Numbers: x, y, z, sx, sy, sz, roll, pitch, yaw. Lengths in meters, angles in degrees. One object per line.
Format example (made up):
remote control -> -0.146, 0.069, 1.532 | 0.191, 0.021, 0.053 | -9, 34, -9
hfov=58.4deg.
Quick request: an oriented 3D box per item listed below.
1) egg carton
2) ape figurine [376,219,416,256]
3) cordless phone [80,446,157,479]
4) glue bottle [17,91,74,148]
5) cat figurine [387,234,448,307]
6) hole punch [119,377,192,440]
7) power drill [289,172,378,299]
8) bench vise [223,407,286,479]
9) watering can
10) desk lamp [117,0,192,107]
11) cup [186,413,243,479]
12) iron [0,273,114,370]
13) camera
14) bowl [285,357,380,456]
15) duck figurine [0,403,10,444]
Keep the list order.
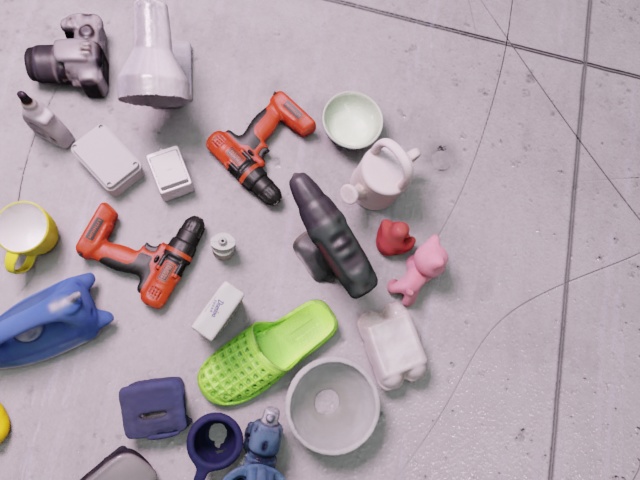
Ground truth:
egg carton -> 0.135, 0.195, 1.060 | 0.107, 0.069, 0.150 | -19, 82, -12
ape figurine -> 0.146, -0.009, 1.091 | 0.076, 0.092, 0.078 | -34, 85, -13
cordless phone -> -0.339, 0.401, 0.889 | 0.148, 0.185, 0.094 | -44, 87, -14
glue bottle -> -0.487, -0.216, 0.996 | 0.078, 0.173, 0.037 | 30, 76, -1
cat figurine -> 0.192, 0.057, 1.072 | 0.067, 0.117, 0.128 | 36, 76, 0
hole punch -> -0.277, 0.286, 0.969 | 0.109, 0.091, 0.101 | -7, 80, -10
power drill -> 0.009, 0.004, 1.008 | 0.076, 0.208, 0.229 | -35, 85, -13
bench vise -> -0.108, 0.379, 0.910 | 0.121, 0.219, 0.207 | -5, 79, -9
watering can -> 0.116, -0.120, 1.056 | 0.101, 0.194, 0.173 | 34, 76, 0
desk lamp -> -0.291, -0.312, 1.024 | 0.118, 0.213, 0.203 | -2, 79, -8
cup -> -0.181, 0.349, 0.969 | 0.092, 0.095, 0.118 | 22, 76, -3
iron -> -0.486, 0.146, 0.940 | 0.258, 0.141, 0.118 | -27, 84, -13
camera -> -0.470, -0.347, 1.062 | 0.137, 0.100, 0.143 | -4, 79, -9
bowl -> 0.019, 0.292, 1.021 | 0.167, 0.074, 0.167 | 2, 79, -8
duck figurine -> -0.562, 0.295, 0.927 | 0.104, 0.086, 0.077 | 42, 76, 1
